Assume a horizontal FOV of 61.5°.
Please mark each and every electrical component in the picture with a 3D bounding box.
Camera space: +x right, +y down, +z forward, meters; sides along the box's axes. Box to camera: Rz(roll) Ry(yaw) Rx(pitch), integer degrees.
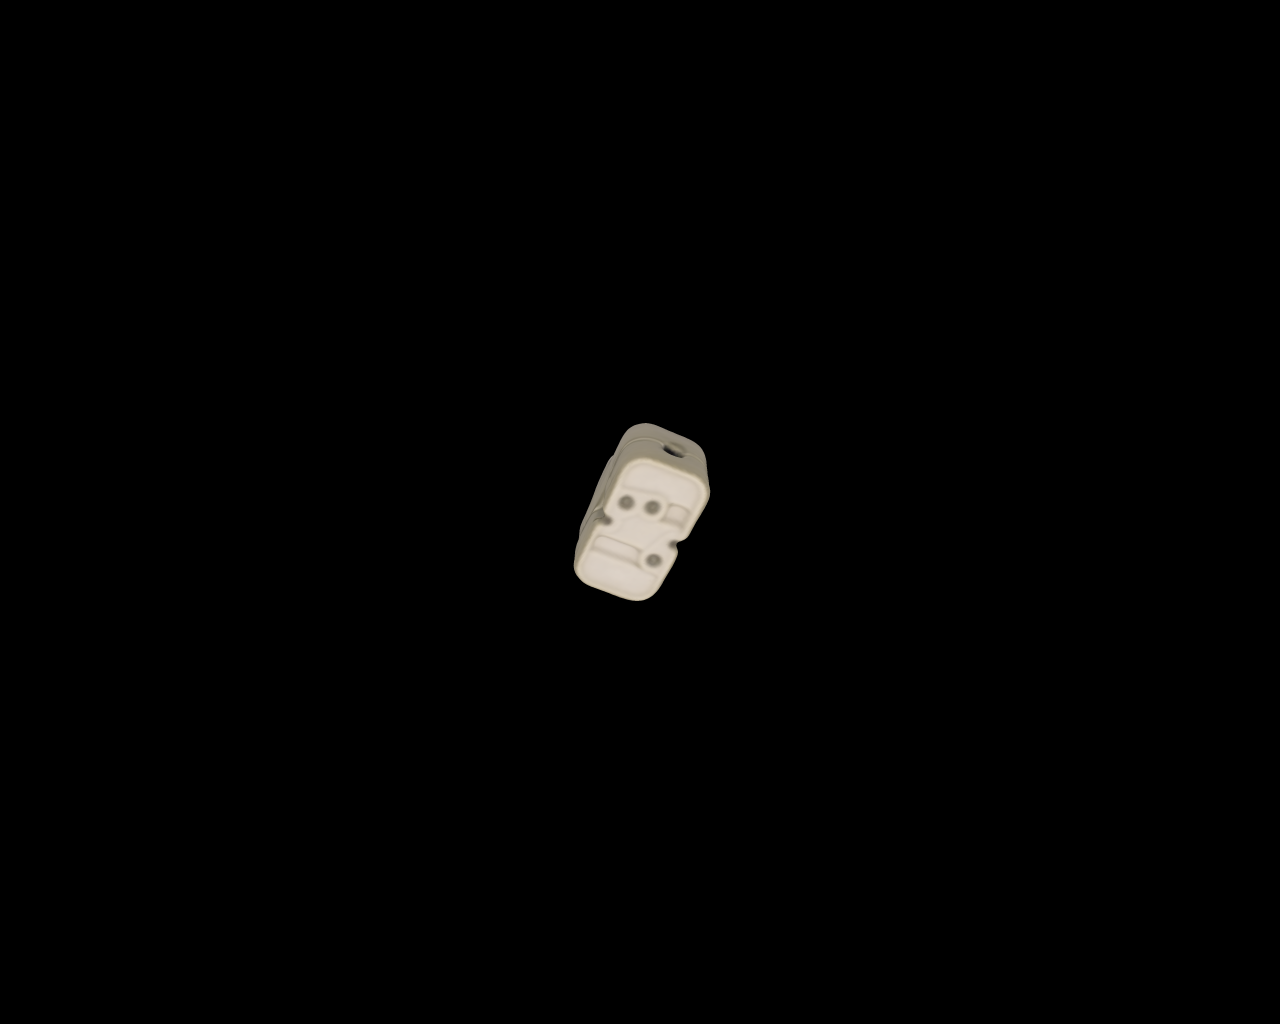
[{"bbox_3d":[0.001,-0.003,0.650,0.054,0.095,0.059,21,28,-12],"label":"electrical component"}]
